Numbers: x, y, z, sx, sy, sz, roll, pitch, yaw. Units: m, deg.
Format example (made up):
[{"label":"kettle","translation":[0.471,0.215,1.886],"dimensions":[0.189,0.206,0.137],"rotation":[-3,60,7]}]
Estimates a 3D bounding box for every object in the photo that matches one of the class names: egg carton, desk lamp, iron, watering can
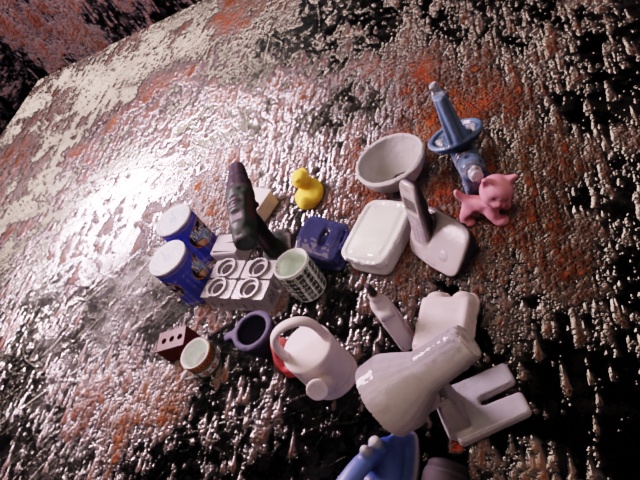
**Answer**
[{"label":"egg carton","translation":[0.220,0.157,0.997],"dimensions":[0.107,0.070,0.150],"rotation":[-5,51,31]},{"label":"desk lamp","translation":[0.182,0.219,0.858],"dimensions":[0.203,0.214,0.117],"rotation":[-29,42,9]},{"label":"iron","translation":[0.059,0.378,0.852],"dimensions":[0.118,0.142,0.258],"rotation":[13,61,41]},{"label":"watering can","translation":[-0.012,0.205,1.018],"dimensions":[0.101,0.195,0.172],"rotation":[-43,42,-7]}]

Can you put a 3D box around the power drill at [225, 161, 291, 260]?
[{"label":"power drill","translation":[-0.149,-0.046,1.328],"dimensions":[0.075,0.209,0.229],"rotation":[-23,43,15]}]

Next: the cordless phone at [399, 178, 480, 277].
[{"label":"cordless phone","translation":[0.214,-0.028,1.082],"dimensions":[0.094,0.186,0.147],"rotation":[-45,42,-10]}]

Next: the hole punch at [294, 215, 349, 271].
[{"label":"hole punch","translation":[0.012,0.005,1.261],"dimensions":[0.100,0.091,0.109],"rotation":[1,54,35]}]

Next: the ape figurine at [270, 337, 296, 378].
[{"label":"ape figurine","translation":[-0.065,0.223,1.115],"dimensions":[0.076,0.092,0.078],"rotation":[-3,51,32]}]

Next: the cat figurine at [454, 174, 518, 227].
[{"label":"cat figurine","translation":[0.323,-0.086,1.112],"dimensions":[0.127,0.118,0.067],"rotation":[-3,52,32]}]

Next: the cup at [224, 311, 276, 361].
[{"label":"cup","translation":[-0.128,0.208,1.169],"dimensions":[0.117,0.095,0.091],"rotation":[-16,46,22]}]

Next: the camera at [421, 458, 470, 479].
[{"label":"camera","translation":[0.179,0.381,0.799],"dimensions":[0.142,0.101,0.137],"rotation":[-1,52,33]}]

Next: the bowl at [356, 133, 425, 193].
[{"label":"bowl","translation":[0.171,-0.164,1.318],"dimensions":[0.167,0.075,0.167],"rotation":[-19,45,20]}]

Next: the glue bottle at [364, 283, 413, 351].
[{"label":"glue bottle","translation":[0.117,0.128,1.016],"dimensions":[0.037,0.174,0.078],"rotation":[-33,42,4]}]

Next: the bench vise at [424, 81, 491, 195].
[{"label":"bench vise","translation":[0.292,-0.214,1.171],"dimensions":[0.121,0.220,0.206],"rotation":[-37,41,0]}]

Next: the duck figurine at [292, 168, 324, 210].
[{"label":"duck figurine","translation":[-0.040,-0.134,1.426],"dimensions":[0.077,0.086,0.104],"rotation":[-16,45,22]}]
